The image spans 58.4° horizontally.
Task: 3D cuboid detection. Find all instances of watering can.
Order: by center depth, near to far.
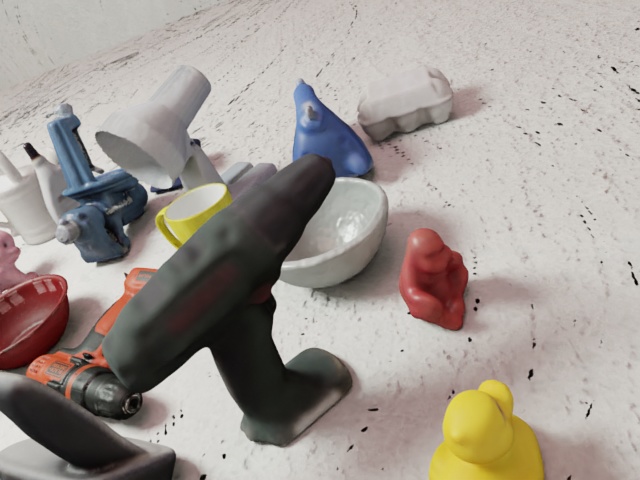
[{"bbox_3d":[-0.532,-0.100,1.026,0.100,0.194,0.173,0,40,32],"label":"watering can"}]

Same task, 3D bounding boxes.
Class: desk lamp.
[{"bbox_3d":[-0.195,-0.133,0.848,0.117,0.214,0.203,9,45,40],"label":"desk lamp"}]

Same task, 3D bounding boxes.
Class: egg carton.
[{"bbox_3d":[0.131,-0.215,0.896,0.150,0.069,0.107,-15,34,13],"label":"egg carton"}]

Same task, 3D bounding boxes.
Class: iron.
[{"bbox_3d":[-0.008,-0.174,0.857,0.118,0.142,0.258,-21,33,3],"label":"iron"}]

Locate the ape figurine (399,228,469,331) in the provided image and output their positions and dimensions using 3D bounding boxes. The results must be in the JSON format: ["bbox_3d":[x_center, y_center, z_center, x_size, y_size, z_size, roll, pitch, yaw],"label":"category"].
[{"bbox_3d":[0.106,0.030,0.546,0.078,0.092,0.075,-36,35,-19],"label":"ape figurine"}]

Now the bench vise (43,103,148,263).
[{"bbox_3d":[-0.349,-0.090,0.876,0.121,0.220,0.207,-23,33,1],"label":"bench vise"}]

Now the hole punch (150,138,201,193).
[{"bbox_3d":[-0.272,-0.150,1.033,0.108,0.091,0.101,-12,35,17],"label":"hole punch"}]

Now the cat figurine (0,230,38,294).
[{"bbox_3d":[-0.508,0.038,0.887,0.067,0.118,0.128,-10,35,19],"label":"cat figurine"}]

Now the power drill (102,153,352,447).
[{"bbox_3d":[-0.051,0.066,0.484,0.230,0.209,0.075,-37,35,-19],"label":"power drill"}]

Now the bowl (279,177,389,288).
[{"bbox_3d":[0.006,0.002,0.662,0.167,0.075,0.167,-16,34,11],"label":"bowl"}]

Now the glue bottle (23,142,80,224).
[{"bbox_3d":[-0.453,-0.094,0.988,0.037,0.173,0.078,14,48,43],"label":"glue bottle"}]

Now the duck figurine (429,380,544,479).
[{"bbox_3d":[0.107,0.144,0.390,0.077,0.086,0.105,9,45,40],"label":"duck figurine"}]

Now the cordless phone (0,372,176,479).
[{"bbox_3d":[-0.222,0.162,0.476,0.147,0.185,0.094,-4,38,27],"label":"cordless phone"}]
